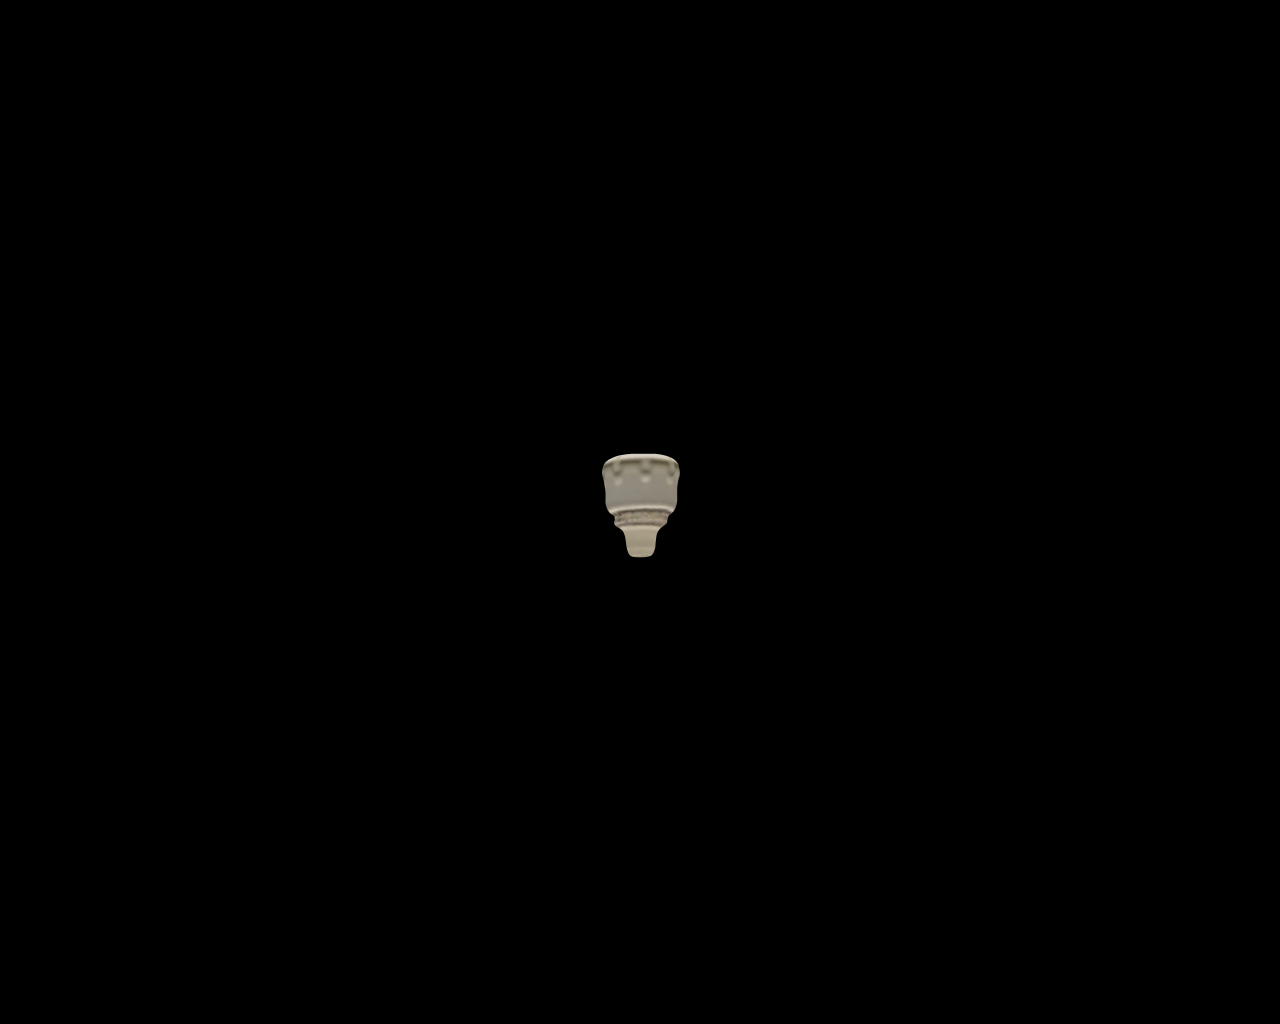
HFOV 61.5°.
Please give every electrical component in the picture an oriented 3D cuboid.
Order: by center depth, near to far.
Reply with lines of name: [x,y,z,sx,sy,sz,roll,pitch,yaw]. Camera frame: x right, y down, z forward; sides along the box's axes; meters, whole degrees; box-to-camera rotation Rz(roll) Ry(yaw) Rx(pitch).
electrical component: [0.001,-0.003,0.650,0.048,0.062,0.048,0,-9,0]
